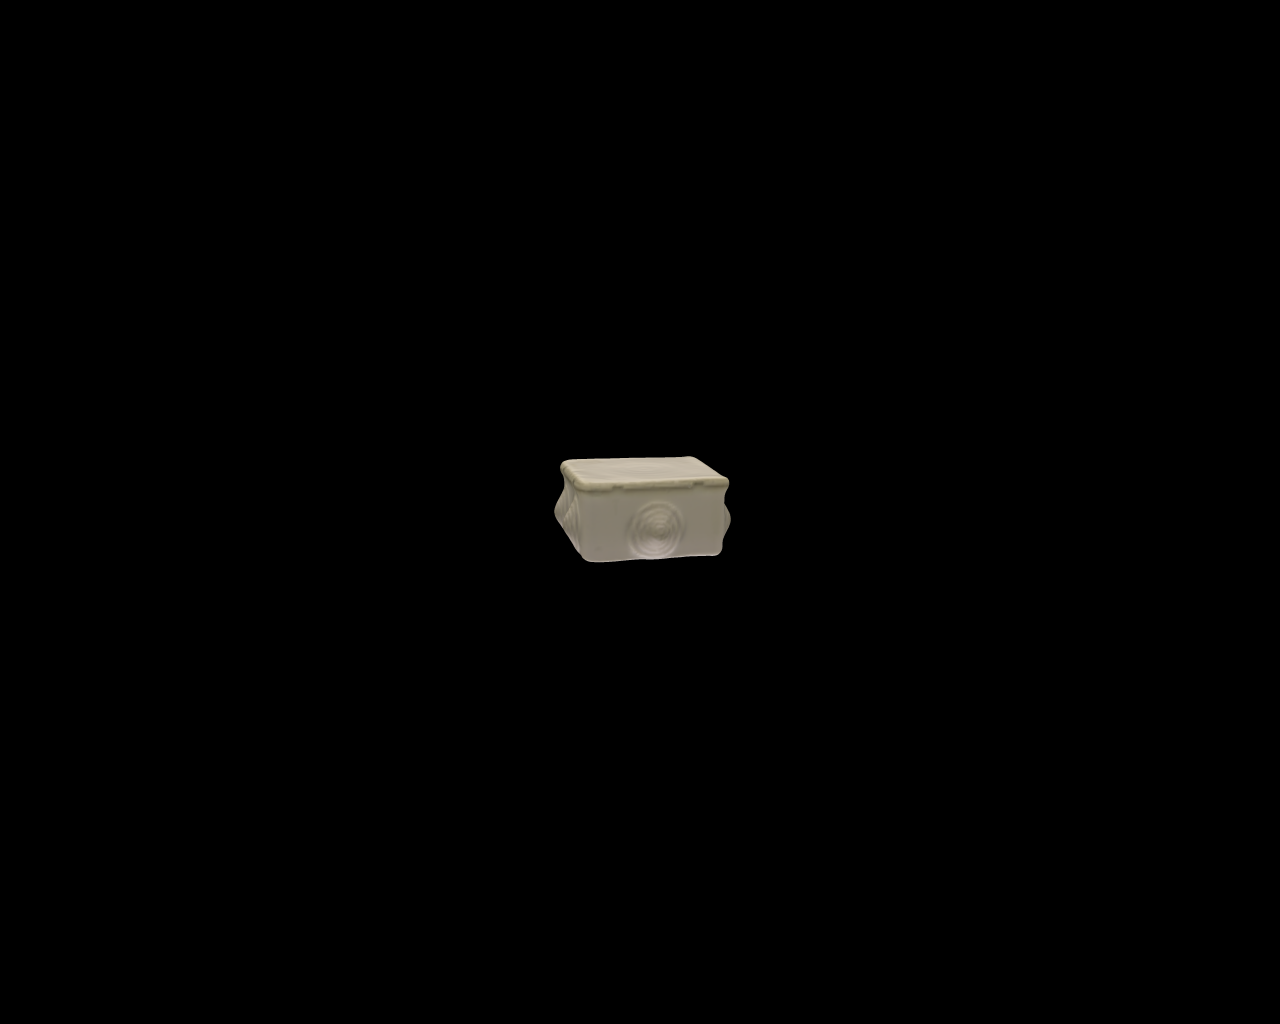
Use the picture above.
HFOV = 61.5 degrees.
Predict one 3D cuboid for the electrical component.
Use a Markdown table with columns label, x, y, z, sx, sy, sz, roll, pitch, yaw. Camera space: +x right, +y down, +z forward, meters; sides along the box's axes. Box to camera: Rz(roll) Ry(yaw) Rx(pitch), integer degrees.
| label | x | y | z | sx | sy | sz | roll | pitch | yaw |
| --- | --- | --- | --- | --- | --- | --- | --- | --- | --- |
| electrical component | 0.001 | -0.003 | 0.650 | 0.100 | 0.048 | 0.100 | -2 | 12 | -11 |
